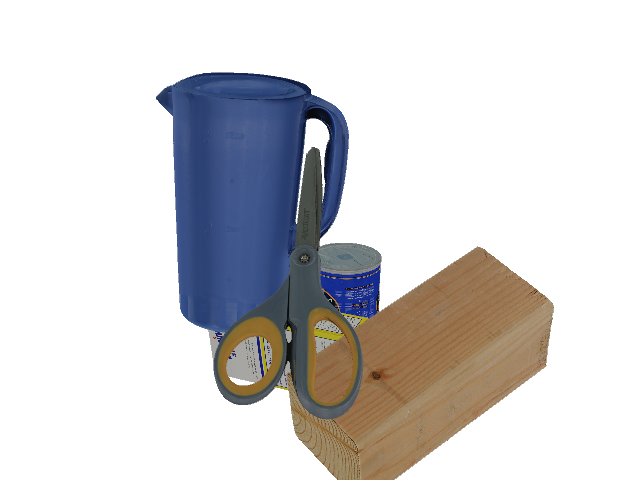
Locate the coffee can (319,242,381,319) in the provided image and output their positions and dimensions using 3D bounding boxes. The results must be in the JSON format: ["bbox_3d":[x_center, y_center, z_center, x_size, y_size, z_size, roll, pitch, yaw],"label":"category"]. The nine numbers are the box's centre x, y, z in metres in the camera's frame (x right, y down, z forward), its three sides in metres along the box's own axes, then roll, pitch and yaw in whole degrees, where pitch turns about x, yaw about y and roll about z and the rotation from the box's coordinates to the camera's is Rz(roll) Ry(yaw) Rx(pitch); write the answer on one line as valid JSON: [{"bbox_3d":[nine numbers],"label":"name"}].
[{"bbox_3d":[0.034,0.086,1.514,0.103,0.140,0.103,0,21,0],"label":"coffee can"}]

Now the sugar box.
[{"bbox_3d":[-0.033,0.112,1.132,0.176,0.093,0.048,12,34,26],"label":"sugar box"}]

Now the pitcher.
[{"bbox_3d":[-0.071,-0.037,1.038,0.144,0.243,0.149,-9,23,-33],"label":"pitcher"}]

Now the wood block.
[{"bbox_3d":[0.083,0.106,0.873,0.205,0.090,0.091,-31,51,-22],"label":"wood block"}]

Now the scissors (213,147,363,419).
[{"bbox_3d":[-0.027,0.024,0.660,0.096,0.202,0.016,-12,-38,-4],"label":"scissors"}]
